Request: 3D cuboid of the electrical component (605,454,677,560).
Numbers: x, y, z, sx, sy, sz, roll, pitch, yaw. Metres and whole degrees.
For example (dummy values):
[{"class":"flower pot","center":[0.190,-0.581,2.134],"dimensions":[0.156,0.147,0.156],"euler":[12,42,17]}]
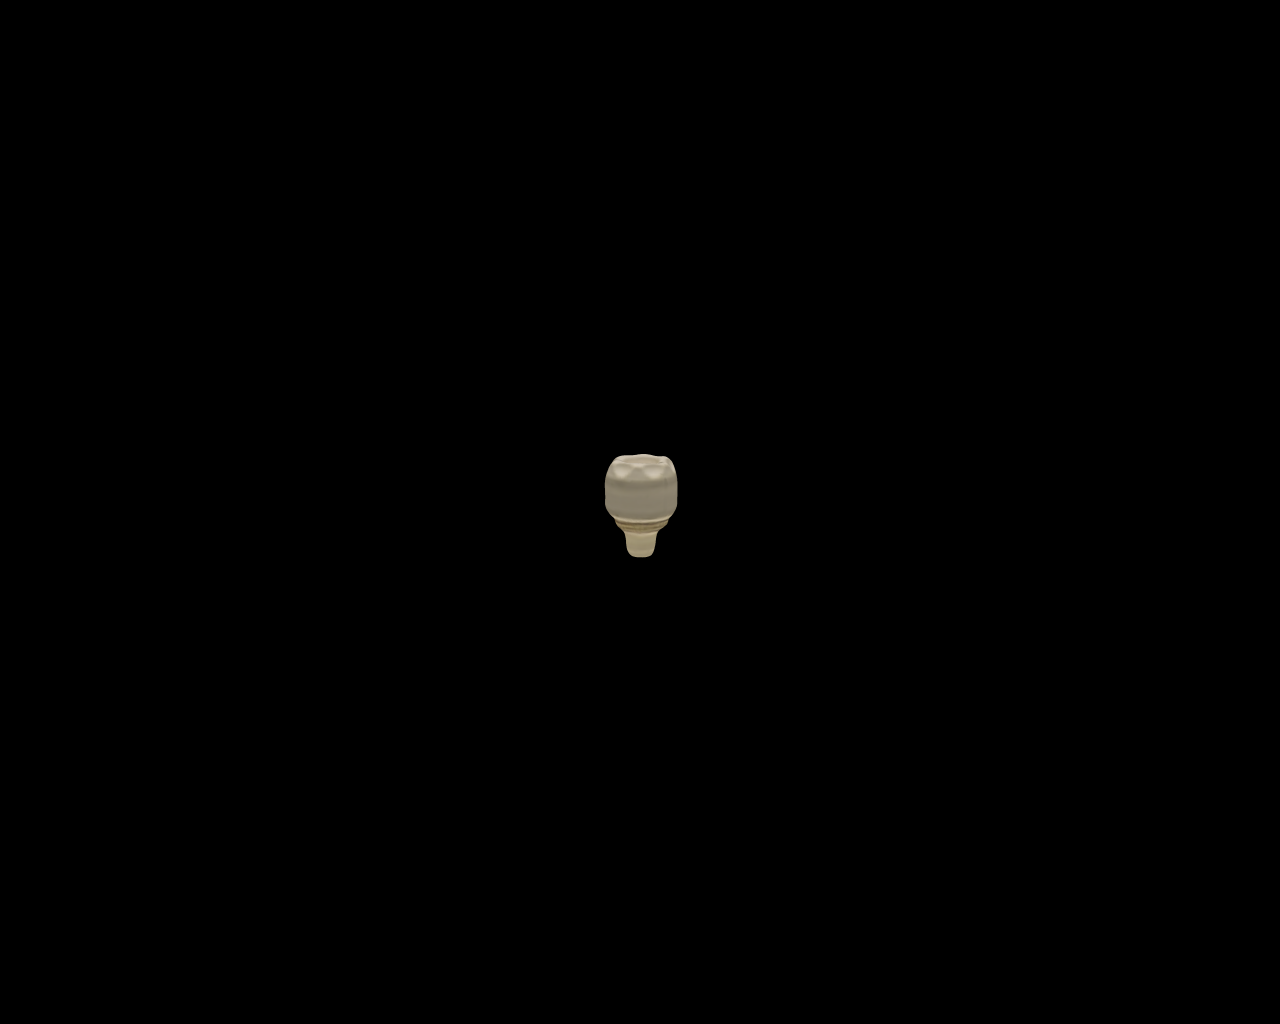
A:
[{"class":"electrical component","center":[0.001,-0.003,0.650],"dimensions":[0.043,0.062,0.043],"euler":[0,14,0]}]
